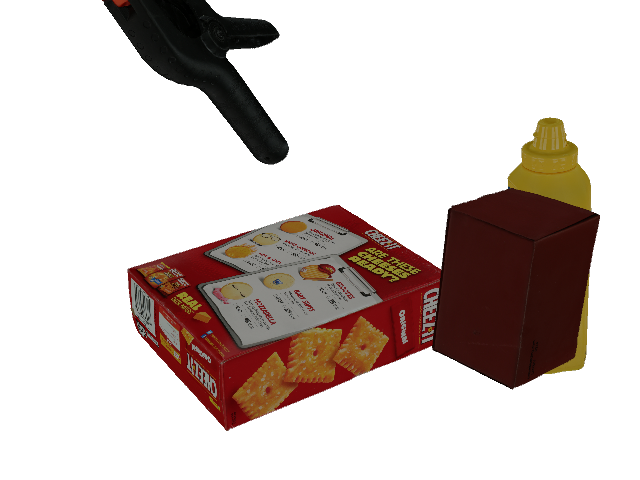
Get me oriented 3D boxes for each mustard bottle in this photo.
[{"bbox_3d":[0.173,-0.001,0.816,0.058,0.192,0.096,-6,26,-6],"label":"mustard bottle"}]

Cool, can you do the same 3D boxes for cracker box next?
[{"bbox_3d":[-0.026,0.055,0.875,0.213,0.072,0.164,-18,33,-29],"label":"cracker box"}]

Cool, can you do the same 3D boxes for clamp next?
[{"bbox_3d":[-0.077,-0.122,0.721,0.039,0.120,0.171,-30,-28,29],"label":"clamp"}]

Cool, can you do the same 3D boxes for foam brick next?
[{"bbox_3d":[0.092,0.021,0.508,0.052,0.078,0.051,-17,31,-40],"label":"foam brick"}]
